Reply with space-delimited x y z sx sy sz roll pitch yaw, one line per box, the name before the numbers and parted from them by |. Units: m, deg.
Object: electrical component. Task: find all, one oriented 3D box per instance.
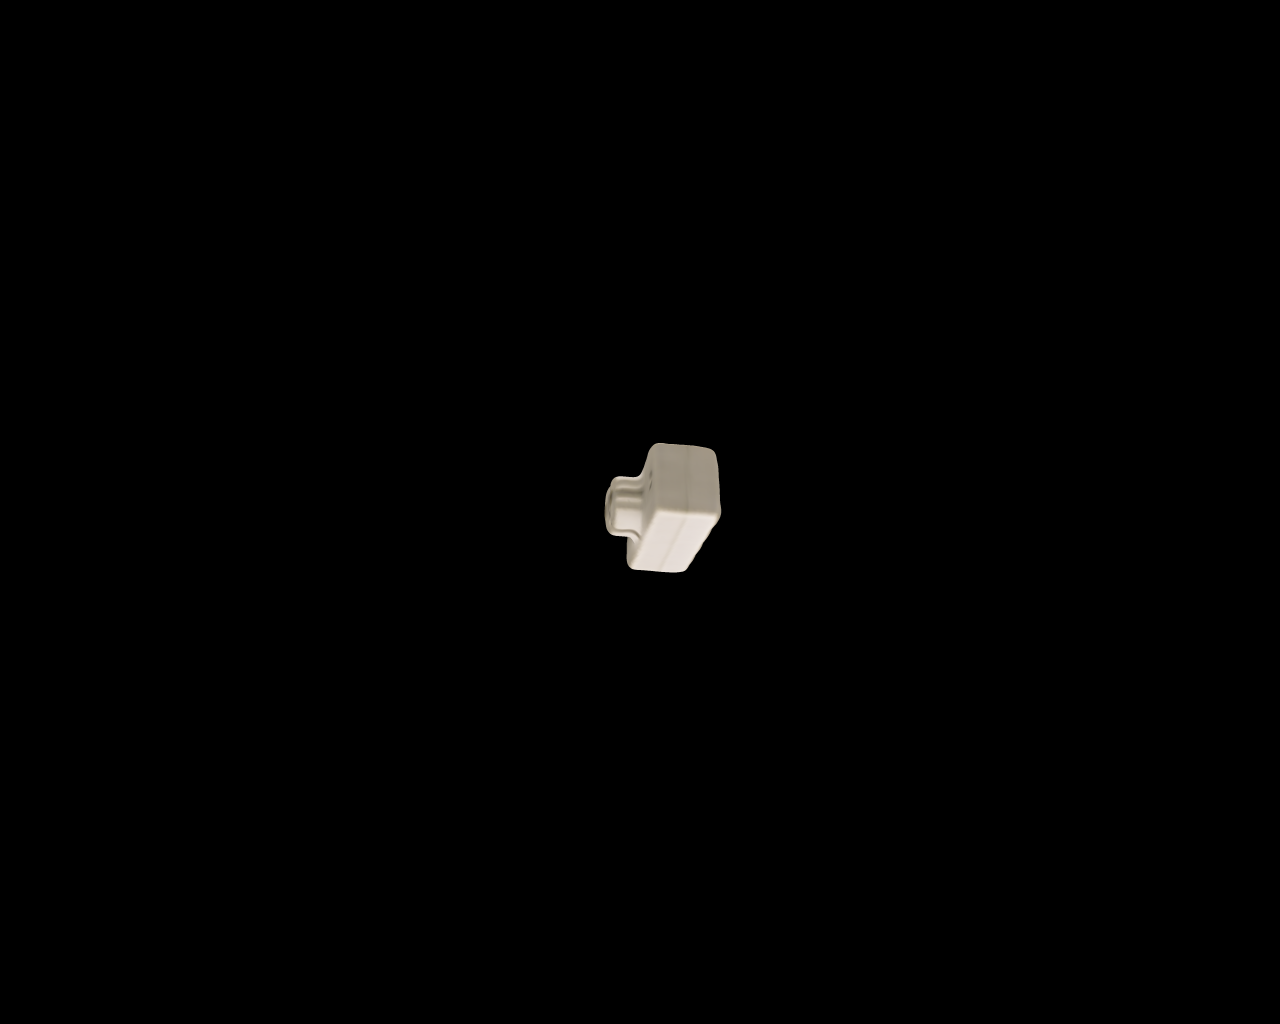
electrical component | 0.001 -0.003 0.650 0.076 0.047 0.083 5 -28 -10
